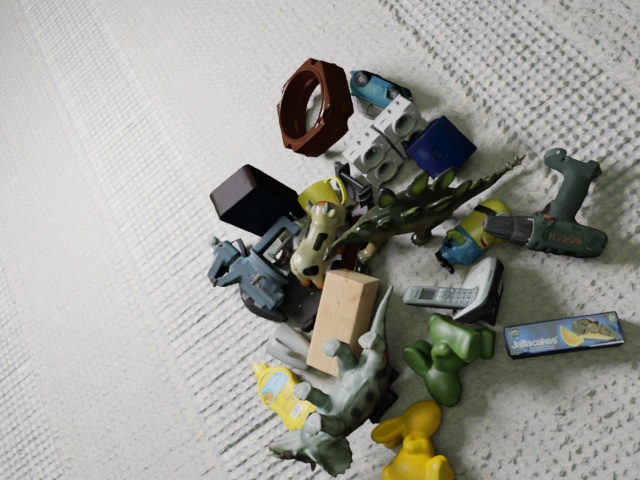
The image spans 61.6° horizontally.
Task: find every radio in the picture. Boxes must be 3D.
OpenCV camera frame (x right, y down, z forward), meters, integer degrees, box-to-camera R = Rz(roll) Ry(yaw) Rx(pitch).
[{"bbox_3d":[-0.143,-0.082,1.265,0.131,0.229,0.073,-34,63,16],"label":"radio"}]

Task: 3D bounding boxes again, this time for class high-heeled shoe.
[{"bbox_3d":[-0.152,0.095,1.310,0.249,0.086,0.145,26,70,20],"label":"high-heeled shoe"}]

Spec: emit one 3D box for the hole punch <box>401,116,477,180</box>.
[{"bbox_3d":[0.264,-0.198,1.173,0.142,0.092,0.116,42,93,-7],"label":"hole punch"}]

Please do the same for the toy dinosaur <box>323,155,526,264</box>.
[{"bbox_3d":[0.213,-0.064,1.118,0.471,0.198,0.105,-25,74,-16],"label":"toy dinosaur"}]

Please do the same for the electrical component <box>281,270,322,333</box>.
[{"bbox_3d":[-0.033,0.131,1.248,0.115,0.058,0.134,-47,63,3],"label":"electrical component"}]

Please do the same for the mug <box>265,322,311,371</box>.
[{"bbox_3d":[-0.060,0.244,1.204,0.107,0.109,0.081,30,83,15],"label":"mug"}]

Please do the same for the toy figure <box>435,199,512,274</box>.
[{"bbox_3d":[0.319,-0.012,1.122,0.180,0.082,0.089,-39,66,12],"label":"toy figure"}]

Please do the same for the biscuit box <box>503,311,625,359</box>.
[{"bbox_3d":[0.455,0.182,1.014,0.203,0.062,0.059,-13,69,20],"label":"biscuit box"}]

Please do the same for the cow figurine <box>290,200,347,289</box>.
[{"bbox_3d":[-0.002,-0.004,1.185,0.086,0.127,0.195,14,66,38],"label":"cow figurine"}]

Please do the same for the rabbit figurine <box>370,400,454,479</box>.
[{"bbox_3d":[0.189,0.400,1.056,0.163,0.121,0.173,-3,59,33],"label":"rabbit figurine"}]

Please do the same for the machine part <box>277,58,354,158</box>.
[{"bbox_3d":[-0.018,-0.321,1.312,0.201,0.087,0.201,-32,61,44],"label":"machine part"}]

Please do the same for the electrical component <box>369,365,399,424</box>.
[{"bbox_3d":[0.123,0.317,1.128,0.075,0.047,0.119,34,90,28],"label":"electrical component"}]

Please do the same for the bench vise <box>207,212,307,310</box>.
[{"bbox_3d":[-0.133,0.030,1.222,0.224,0.128,0.240,42,90,18],"label":"bench vise"}]

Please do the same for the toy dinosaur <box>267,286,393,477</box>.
[{"bbox_3d":[0.066,0.297,1.059,0.405,0.192,0.131,-48,43,-11],"label":"toy dinosaur"}]

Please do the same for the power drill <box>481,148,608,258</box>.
[{"bbox_3d":[0.453,-0.073,1.051,0.232,0.086,0.207,20,72,6],"label":"power drill"}]

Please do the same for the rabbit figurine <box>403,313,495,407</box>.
[{"bbox_3d":[0.245,0.241,1.063,0.159,0.121,0.170,17,97,31],"label":"rabbit figurine"}]

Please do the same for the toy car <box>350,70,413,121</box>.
[{"bbox_3d":[0.137,-0.340,1.297,0.162,0.109,0.102,32,115,17],"label":"toy car"}]

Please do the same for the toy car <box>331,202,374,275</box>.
[{"bbox_3d":[0.086,0.006,1.234,0.089,0.053,0.202,4,75,35],"label":"toy car"}]

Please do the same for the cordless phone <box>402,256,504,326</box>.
[{"bbox_3d":[0.270,0.098,1.088,0.184,0.088,0.146,3,41,28],"label":"cordless phone"}]

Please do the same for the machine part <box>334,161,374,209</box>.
[{"bbox_3d":[0.073,-0.128,1.254,0.039,0.084,0.139,-18,40,-25],"label":"machine part"}]
